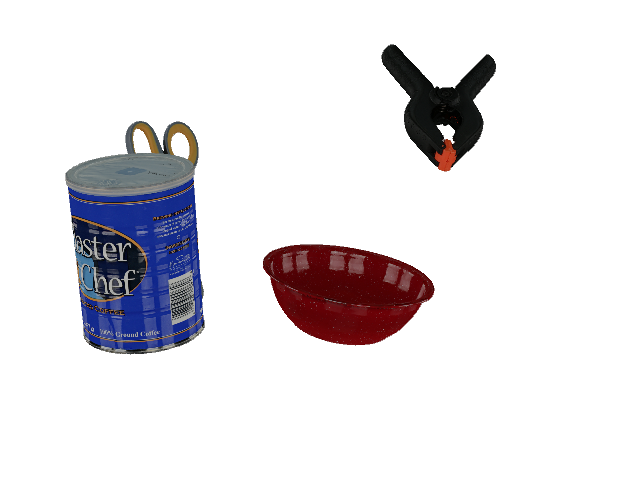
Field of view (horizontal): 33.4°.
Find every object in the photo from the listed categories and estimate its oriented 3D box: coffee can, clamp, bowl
[{"bbox_3d":[-0.150,0.008,0.877,0.103,0.140,0.103,-2,20,0],"label":"coffee can"},{"bbox_3d":[0.114,-0.142,1.082,0.120,0.039,0.171,8,45,6],"label":"clamp"},{"bbox_3d":[0.022,0.055,0.997,0.162,0.055,0.162,8,17,-3],"label":"bowl"}]

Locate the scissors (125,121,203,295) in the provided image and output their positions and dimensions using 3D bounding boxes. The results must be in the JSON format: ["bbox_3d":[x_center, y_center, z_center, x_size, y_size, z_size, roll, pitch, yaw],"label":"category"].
[{"bbox_3d":[-0.147,-0.044,1.172,0.016,0.202,0.096,-14,17,48],"label":"scissors"}]
